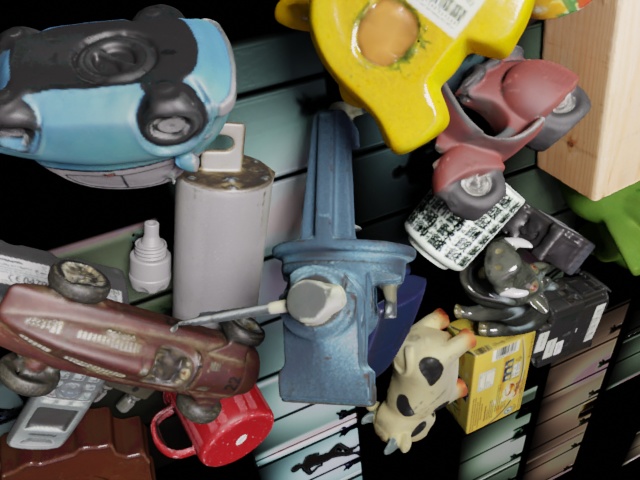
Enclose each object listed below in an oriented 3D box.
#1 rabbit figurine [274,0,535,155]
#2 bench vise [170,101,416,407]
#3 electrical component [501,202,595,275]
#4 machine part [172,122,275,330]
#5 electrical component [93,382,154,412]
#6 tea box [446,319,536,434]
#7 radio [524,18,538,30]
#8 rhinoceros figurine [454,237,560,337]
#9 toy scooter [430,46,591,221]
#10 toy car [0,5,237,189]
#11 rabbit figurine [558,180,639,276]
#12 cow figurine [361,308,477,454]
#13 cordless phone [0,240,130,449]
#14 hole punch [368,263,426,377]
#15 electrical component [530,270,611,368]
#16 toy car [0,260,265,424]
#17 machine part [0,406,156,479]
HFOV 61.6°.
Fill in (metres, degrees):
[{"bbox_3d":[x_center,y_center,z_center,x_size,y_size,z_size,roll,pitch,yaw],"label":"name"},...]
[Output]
[{"bbox_3d":[0.048,-0.147,0.379,0.162,0.173,0.121,31,115,6],"label":"rabbit figurine"},{"bbox_3d":[0.009,-0.002,0.419,0.129,0.240,0.223,-3,170,22],"label":"bench vise"},{"bbox_3d":[0.284,0.004,0.646,0.119,0.075,0.047,19,112,-31],"label":"electrical component"},{"bbox_3d":[-0.086,0.016,0.459,0.079,0.079,0.243,-4,123,-25],"label":"machine part"},{"bbox_3d":[-0.179,0.129,0.525,0.094,0.021,0.063,-45,131,6],"label":"electrical component"},{"bbox_3d":[0.228,0.177,0.741,0.098,0.068,0.169,-17,129,-16],"label":"tea box"},{"bbox_3d":[0.122,-0.265,0.373,0.131,0.073,0.229,-36,131,0],"label":"radio"},{"bbox_3d":[0.212,0.061,0.608,0.190,0.112,0.073,42,58,-50],"label":"rhinoceros figurine"},{"bbox_3d":[0.144,-0.115,0.477,0.184,0.135,0.075,-41,172,-18],"label":"toy scooter"},{"bbox_3d":[-0.132,-0.080,0.354,0.162,0.109,0.102,-12,145,-9],"label":"toy car"},{"bbox_3d":[0.348,-0.025,0.627,0.170,0.159,0.121,29,116,-23],"label":"rabbit figurine"},{"bbox_3d":[0.121,0.192,0.687,0.127,0.086,0.194,-20,132,-22],"label":"cow figurine"},{"bbox_3d":[-0.243,0.102,0.436,0.146,0.089,0.184,19,116,-36],"label":"cordless phone"},{"bbox_3d":[0.062,0.089,0.582,0.116,0.092,0.142,0,118,-32],"label":"hole punch"},{"bbox_3d":[0.330,0.113,0.758,0.134,0.058,0.114,-12,125,-20],"label":"electrical component"},{"bbox_3d":[-0.125,0.081,0.387,0.202,0.053,0.089,28,100,-42],"label":"toy car"},{"bbox_3d":[-0.254,0.251,0.550,0.179,0.056,0.179,-13,126,-19],"label":"machine part"}]
